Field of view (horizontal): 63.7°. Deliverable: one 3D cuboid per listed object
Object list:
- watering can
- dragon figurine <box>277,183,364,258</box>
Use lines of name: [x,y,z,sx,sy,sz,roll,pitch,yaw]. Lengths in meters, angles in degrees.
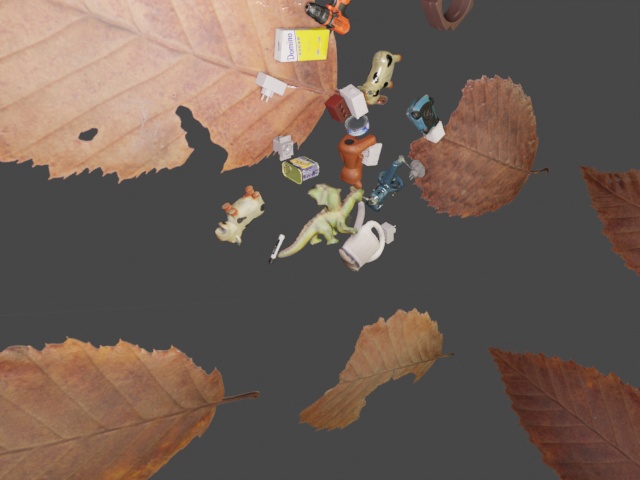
watering can: [0.165,-0.001,2.157,0.226,0.105,0.341,-47,138,-10]
dragon figurine: [0.006,-0.098,1.957,0.413,0.123,0.239,-21,112,-23]
